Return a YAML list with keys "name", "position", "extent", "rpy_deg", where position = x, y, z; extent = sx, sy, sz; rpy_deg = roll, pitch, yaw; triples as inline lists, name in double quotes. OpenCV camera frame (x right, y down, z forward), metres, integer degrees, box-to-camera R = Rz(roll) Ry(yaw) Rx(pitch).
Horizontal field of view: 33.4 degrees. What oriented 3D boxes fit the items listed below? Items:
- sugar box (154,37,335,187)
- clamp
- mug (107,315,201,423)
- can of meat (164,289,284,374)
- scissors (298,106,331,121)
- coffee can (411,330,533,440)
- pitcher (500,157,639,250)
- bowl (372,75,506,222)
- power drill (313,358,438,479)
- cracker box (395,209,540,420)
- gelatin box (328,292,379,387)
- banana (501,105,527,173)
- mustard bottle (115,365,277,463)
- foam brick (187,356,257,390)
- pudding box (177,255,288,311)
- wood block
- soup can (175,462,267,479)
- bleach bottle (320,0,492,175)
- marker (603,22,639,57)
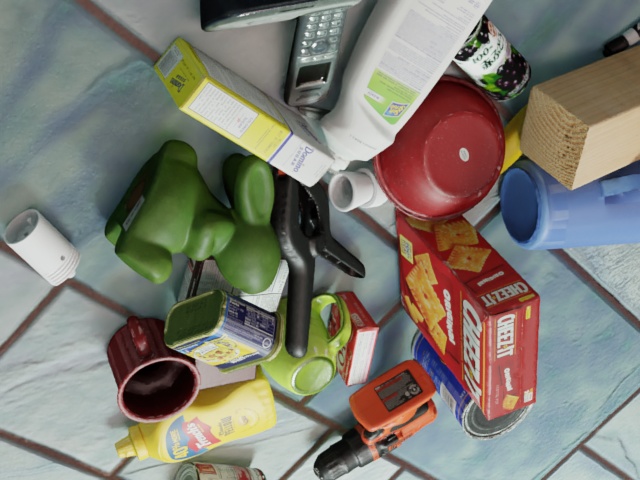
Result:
- name: "sugar box"
  position: [-0.072, -0.122, 1.035]
  extent: [0.048, 0.093, 0.176]
  rpy_deg: [-47, 130, 12]
- name: "clamp"
  position: [-0.008, 0.001, 1.169]
  extent: [0.164, 0.036, 0.210]
  rpy_deg: [-43, 129, -49]
- name: "mug"
  position: [-0.189, 0.131, 1.169]
  extent: [0.093, 0.081, 0.117]
  rpy_deg: [-23, 131, -9]
- name: "can of meat"
  position: [-0.104, 0.096, 1.129]
  extent: [0.102, 0.057, 0.083]
  rpy_deg: [-21, 142, 41]
- name: "scissors"
  position: [0.059, -0.103, 1.166]
  extent: [0.201, 0.016, 0.096]
  rpy_deg: [-3, 124, -25]
- name: "coffee can"
  position: [0.191, 0.167, 1.347]
  extent: [0.102, 0.140, 0.103]
  rpy_deg: [-13, 128, -18]
- name: "pitcher"
  position: [0.347, -0.056, 1.264]
  extent: [0.242, 0.145, 0.149]
  rpy_deg: [-7, 130, -18]
- name: "bowl"
  position: [0.140, -0.095, 1.145]
  extent: [0.162, 0.055, 0.162]
  rpy_deg: [-4, 103, -20]
- name: "power drill"
  position: [0.072, 0.230, 1.346]
  extent: [0.184, 0.057, 0.188]
  rpy_deg: [-31, 159, -15]
- name: "cracker box"
  position: [0.163, 0.073, 1.215]
  extent: [0.072, 0.214, 0.164]
  rpy_deg: [-19, 130, -14]
- name: "gelatin box"
  position: [0.036, 0.118, 1.278]
  extent: [0.030, 0.073, 0.089]
  rpy_deg: [-6, 126, -22]
- name: "banana"
  position: [0.186, -0.093, 1.213]
  extent: [0.197, 0.037, 0.069]
  rpy_deg: [-32, 146, -11]
- name: "mustard bottle"
  position: [-0.150, 0.215, 1.267]
  extent: [0.191, 0.058, 0.096]
  rpy_deg: [-19, 135, -13]
- name: "foam brick"
  position: [-0.116, 0.133, 1.226]
  extent: [0.078, 0.053, 0.051]
  rpy_deg: [-8, 127, -21]
- name: "pudding box"
  position: [-0.094, 0.045, 1.183]
  extent: [0.113, 0.039, 0.090]
  rpy_deg: [0, 124, -29]
- name: "wood block"
  position: [0.335, -0.146, 1.193]
  extent: [0.205, 0.090, 0.091]
  rpy_deg: [-23, 139, -25]
- name: "soup can"
  position: [-0.126, 0.318, 1.348]
  extent: [0.102, 0.068, 0.069]
  rpy_deg: [14, 116, -33]
- name: "bleach bottle"
  position: [0.070, -0.178, 1.074]
  extent: [0.102, 0.068, 0.251]
  rpy_deg: [27, 109, -22]
- name: "marker"
  position: [0.375, -0.245, 1.217]
  extent: [0.121, 0.020, 0.020]
  rpy_deg: [-34, 132, 0]
